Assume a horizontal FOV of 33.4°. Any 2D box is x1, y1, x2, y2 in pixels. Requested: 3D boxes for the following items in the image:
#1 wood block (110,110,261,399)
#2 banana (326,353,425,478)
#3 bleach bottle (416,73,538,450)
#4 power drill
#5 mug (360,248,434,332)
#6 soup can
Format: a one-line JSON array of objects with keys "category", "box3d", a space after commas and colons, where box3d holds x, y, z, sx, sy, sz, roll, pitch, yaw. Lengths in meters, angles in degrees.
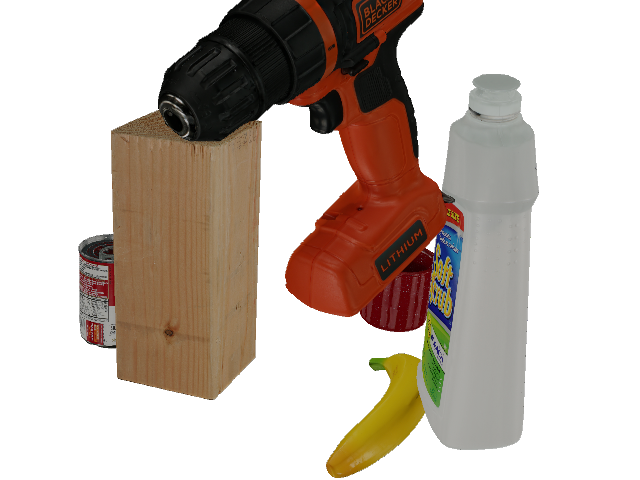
[{"category": "wood block", "box3d": [-0.106, 0.008, 0.848, 0.091, 0.206, 0.090, 10, 22, 17]}, {"category": "banana", "box3d": [0.059, 0.139, 0.893, 0.070, 0.037, 0.197, -28, 9, 21]}, {"category": "bleach bottle", "box3d": [0.104, 0.011, 0.698, 0.068, 0.251, 0.102, -3, 30, -4]}, {"category": "power drill", "box3d": [0.005, -0.052, 0.545, 0.057, 0.187, 0.184, 25, 52, 34]}, {"category": "mug", "box3d": [0.102, 0.056, 1.271, 0.117, 0.081, 0.093, 1, 23, -9]}, {"category": "soup can", "box3d": [-0.218, 0.053, 1.115, 0.068, 0.102, 0.068, 4, 22, -2]}]
